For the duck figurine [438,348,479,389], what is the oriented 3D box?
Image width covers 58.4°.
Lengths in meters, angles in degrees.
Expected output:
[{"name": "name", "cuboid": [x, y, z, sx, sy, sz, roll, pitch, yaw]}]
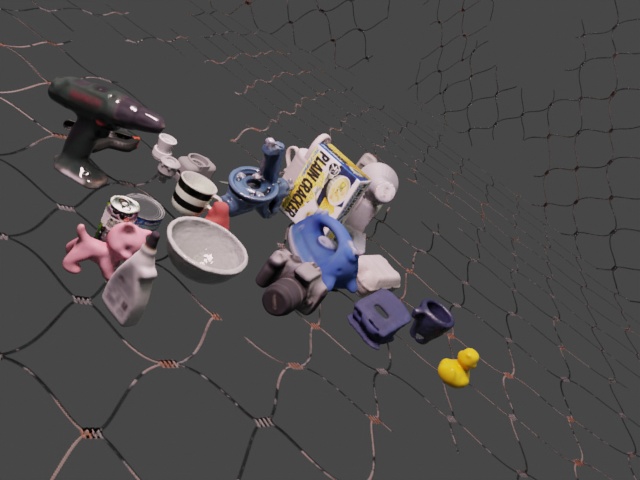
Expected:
[{"name": "duck figurine", "cuboid": [0.322, 0.283, 1.299, 0.105, 0.086, 0.077, -6, 46, -52]}]

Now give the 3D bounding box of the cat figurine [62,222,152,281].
[{"name": "cat figurine", "cuboid": [-0.356, 0.005, 0.976, 0.128, 0.117, 0.067, 15, 32, -32]}]

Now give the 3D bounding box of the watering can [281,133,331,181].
[{"name": "watering can", "cuboid": [-0.020, -0.213, 1.625, 0.173, 0.194, 0.101, 32, 27, -4]}]

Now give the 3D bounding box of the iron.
[{"name": "iron", "cuboid": [0.012, 0.005, 1.358, 0.119, 0.141, 0.257, 8, 36, -41]}]

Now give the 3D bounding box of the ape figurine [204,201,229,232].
[{"name": "ape figurine", "cuboid": [-0.224, -0.045, 1.234, 0.076, 0.092, 0.078, 43, 28, 19]}]

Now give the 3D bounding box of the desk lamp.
[{"name": "desk lamp", "cuboid": [0.136, -0.097, 1.584, 0.118, 0.213, 0.203, 28, 27, -10]}]

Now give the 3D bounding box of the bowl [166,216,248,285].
[{"name": "bowl", "cuboid": [-0.230, 0.033, 1.117, 0.168, 0.074, 0.167, 26, 28, -14]}]

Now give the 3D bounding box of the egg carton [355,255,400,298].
[{"name": "egg carton", "cuboid": [0.130, 0.090, 1.428, 0.151, 0.069, 0.107, -1, 43, -49]}]

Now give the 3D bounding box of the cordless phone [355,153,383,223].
[{"name": "cordless phone", "cuboid": [0.135, -0.153, 1.709, 0.147, 0.185, 0.094, 36, 27, 6]}]

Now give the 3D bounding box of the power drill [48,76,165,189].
[{"name": "power drill", "cuboid": [-0.441, -0.211, 1.142, 0.230, 0.208, 0.075, 31, 27, -4]}]

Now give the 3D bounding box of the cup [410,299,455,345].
[{"name": "cup", "cuboid": [0.245, 0.198, 1.346, 0.118, 0.095, 0.091, 13, 33, -35]}]

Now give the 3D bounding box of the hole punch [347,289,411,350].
[{"name": "hole punch", "cuboid": [0.132, 0.172, 1.269, 0.101, 0.091, 0.108, -4, 45, -51]}]

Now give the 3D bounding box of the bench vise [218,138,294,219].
[{"name": "bench vise", "cuboid": [-0.134, -0.156, 1.378, 0.121, 0.219, 0.208, 38, 27, 8]}]

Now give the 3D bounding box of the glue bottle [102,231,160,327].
[{"name": "glue bottle", "cuboid": [-0.289, 0.054, 0.907, 0.078, 0.173, 0.037, 46, 29, 23]}]

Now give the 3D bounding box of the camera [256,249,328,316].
[{"name": "camera", "cuboid": [-0.067, 0.089, 1.175, 0.143, 0.100, 0.137, 40, 27, 12]}]
